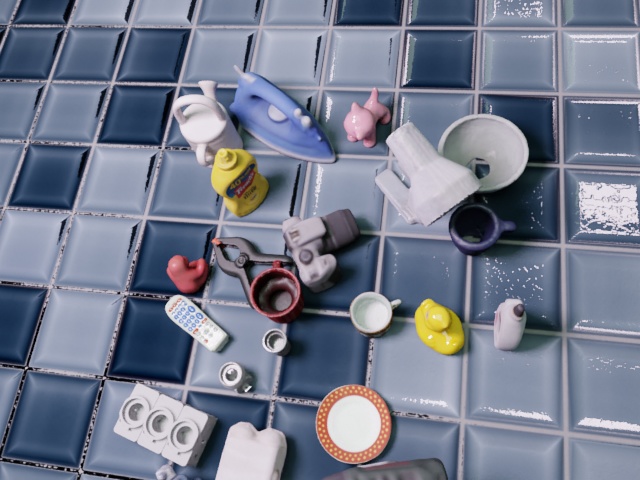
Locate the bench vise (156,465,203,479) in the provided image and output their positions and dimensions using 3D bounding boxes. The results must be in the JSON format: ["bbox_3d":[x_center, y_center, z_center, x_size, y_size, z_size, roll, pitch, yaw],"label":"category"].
[{"bbox_3d":[-0.214,0.452,0.868,0.207,0.220,0.121,37,78,20],"label":"bench vise"}]

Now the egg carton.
[{"bbox_3d":[-0.117,0.388,0.960,0.107,0.069,0.150,9,70,12],"label":"egg carton"}]

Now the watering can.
[{"bbox_3d":[-0.231,-0.238,1.153,0.101,0.194,0.172,-21,67,0],"label":"watering can"}]

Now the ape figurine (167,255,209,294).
[{"bbox_3d":[-0.260,0.058,1.097,0.077,0.092,0.076,7,70,11],"label":"ape figurine"}]

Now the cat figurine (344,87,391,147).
[{"bbox_3d":[0.090,-0.246,1.150,0.067,0.118,0.128,24,74,17],"label":"cat figurine"}]

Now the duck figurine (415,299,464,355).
[{"bbox_3d":[0.209,0.147,0.996,0.077,0.086,0.104,-33,68,-5],"label":"duck figurine"}]

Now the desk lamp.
[{"bbox_3d":[0.184,-0.105,1.029,0.118,0.214,0.203,-35,68,-6],"label":"desk lamp"}]

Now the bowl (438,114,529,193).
[{"bbox_3d":[0.310,-0.155,1.105,0.167,0.075,0.167,-3,69,7],"label":"bowl"}]

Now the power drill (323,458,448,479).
[{"bbox_3d":[0.076,0.377,0.860,0.229,0.209,0.075,-13,67,4],"label":"power drill"}]

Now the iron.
[{"bbox_3d":[-0.075,-0.259,1.166,0.257,0.141,0.119,36,78,19],"label":"iron"}]

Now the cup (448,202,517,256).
[{"bbox_3d":[0.291,-0.011,1.040,0.117,0.095,0.091,-2,69,8],"label":"cup"}]

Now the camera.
[{"bbox_3d":[0.010,0.004,1.073,0.137,0.101,0.143,-24,67,-1],"label":"camera"}]

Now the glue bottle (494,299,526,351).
[{"bbox_3d":[0.315,0.130,0.940,0.037,0.173,0.078,1,69,9],"label":"glue bottle"}]
